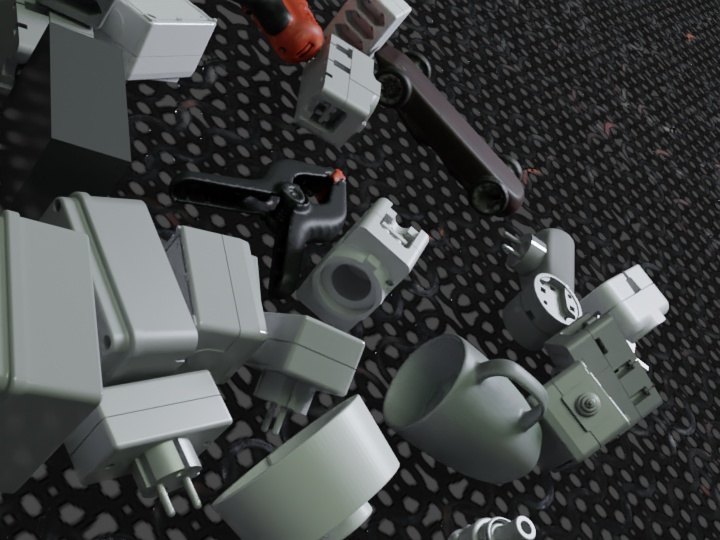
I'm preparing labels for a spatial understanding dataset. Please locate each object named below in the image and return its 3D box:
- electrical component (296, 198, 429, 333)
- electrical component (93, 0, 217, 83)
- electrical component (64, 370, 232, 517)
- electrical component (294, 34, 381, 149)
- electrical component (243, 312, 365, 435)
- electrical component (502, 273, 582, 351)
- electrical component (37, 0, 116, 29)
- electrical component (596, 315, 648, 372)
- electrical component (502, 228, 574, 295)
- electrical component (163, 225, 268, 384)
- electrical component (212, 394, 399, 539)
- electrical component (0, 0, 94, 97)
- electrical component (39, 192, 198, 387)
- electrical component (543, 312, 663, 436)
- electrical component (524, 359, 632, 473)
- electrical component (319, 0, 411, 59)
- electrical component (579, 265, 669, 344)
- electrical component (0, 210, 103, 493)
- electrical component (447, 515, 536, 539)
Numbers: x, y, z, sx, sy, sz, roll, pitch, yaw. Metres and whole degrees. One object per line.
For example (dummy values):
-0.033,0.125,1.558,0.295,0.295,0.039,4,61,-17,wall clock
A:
0.000,0.000,0.795,0.050,0.089,0.055,41,37,-5,electrical component
-0.163,-0.184,0.838,0.062,0.061,0.096,40,28,17,electrical component
-0.115,0.106,0.619,0.083,0.047,0.075,-6,60,-46,electrical component
-0.019,-0.158,0.962,0.056,0.050,0.089,28,40,-21,electrical component
-0.046,0.071,0.705,0.047,0.083,0.075,26,79,-24,electrical component
0.159,0.038,0.945,0.055,0.047,0.055,25,41,-24,electrical component
-0.191,-0.225,0.762,0.047,0.065,0.076,21,41,-28,electrical component
0.212,0.084,0.958,0.081,0.042,0.063,36,41,-10,electrical component
0.163,-0.008,0.995,0.079,0.044,0.077,33,38,-16,electrical component
-0.101,0.019,0.704,0.061,0.061,0.096,13,47,-36,electrical component
-0.026,0.130,0.636,0.060,0.108,0.108,53,37,2,electrical component
-0.228,-0.165,0.768,0.056,0.050,0.089,12,47,-36,electrical component
-0.155,0.018,0.641,0.057,0.078,0.113,2,54,-47,electrical component
0.198,0.088,0.893,0.056,0.050,0.089,-34,97,-12,electrical component
0.159,0.115,0.829,0.061,0.096,0.061,-34,79,-12,electrical component
0.010,-0.239,1.040,0.047,0.083,0.076,45,36,1,electrical component
0.250,0.040,1.025,0.095,0.053,0.059,-20,70,-51,electrical component
-0.185,0.045,0.560,0.056,0.109,0.108,16,45,-37,electrical component
0.092,0.187,0.727,0.048,0.062,0.048,25,41,-24,electrical component
